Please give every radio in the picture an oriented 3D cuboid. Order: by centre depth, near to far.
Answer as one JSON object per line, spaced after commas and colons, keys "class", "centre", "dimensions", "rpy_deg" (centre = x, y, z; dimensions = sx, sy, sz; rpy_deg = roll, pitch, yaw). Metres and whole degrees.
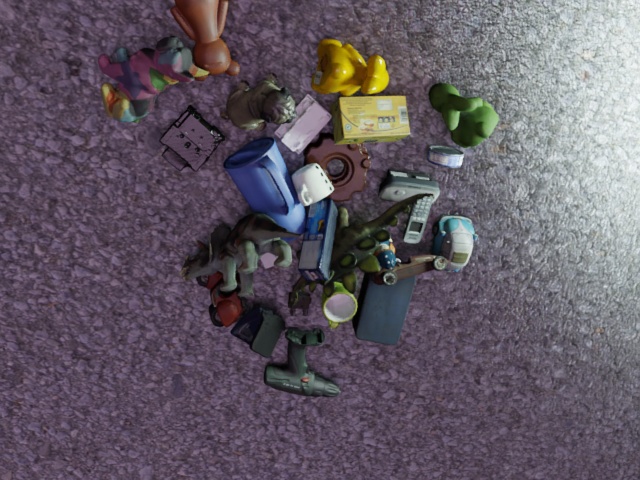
{"class": "radio", "centre": [0.174, 0.171, 1.481], "dimensions": [0.131, 0.073, 0.229], "rpy_deg": [8, 109, -9]}

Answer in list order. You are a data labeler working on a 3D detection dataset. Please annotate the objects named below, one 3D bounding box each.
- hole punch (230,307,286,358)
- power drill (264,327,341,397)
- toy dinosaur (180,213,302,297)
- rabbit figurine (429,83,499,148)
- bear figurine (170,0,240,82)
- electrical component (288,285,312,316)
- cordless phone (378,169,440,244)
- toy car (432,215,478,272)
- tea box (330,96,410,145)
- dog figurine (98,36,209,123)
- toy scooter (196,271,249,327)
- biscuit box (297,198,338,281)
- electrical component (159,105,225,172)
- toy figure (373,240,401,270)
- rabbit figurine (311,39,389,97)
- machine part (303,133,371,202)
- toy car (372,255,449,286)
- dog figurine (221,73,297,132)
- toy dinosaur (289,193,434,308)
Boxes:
{"class": "hole punch", "centre": [-0.166, 0.240, 1.449], "dimensions": [0.116, 0.092, 0.142], "rpy_deg": [-60, 144, -14]}
{"class": "power drill", "centre": [-0.039, 0.353, 1.533], "dimensions": [0.232, 0.086, 0.207], "rpy_deg": [7, 119, -7]}
{"class": "toy dinosaur", "centre": [-0.169, 0.008, 1.262], "dimensions": [0.131, 0.192, 0.405], "rpy_deg": [9, 148, -44]}
{"class": "rabbit figurine", "centre": [0.325, -0.299, 1.275], "dimensions": [0.170, 0.159, 0.121], "rpy_deg": [38, 114, -4]}
{"class": "bear figurine", "centre": [-0.244, -0.455, 1.161], "dimensions": [0.120, 0.132, 0.195], "rpy_deg": [-13, 132, 0]}
{"class": "electrical component", "centre": [-0.055, 0.166, 1.477], "dimensions": [0.063, 0.021, 0.093], "rpy_deg": [2, 111, -8]}
{"class": "cordless phone", "centre": [0.215, -0.080, 1.377], "dimensions": [0.147, 0.089, 0.184], "rpy_deg": [6, 116, -9]}
{"class": "toy car", "centre": [0.354, 0.021, 1.424], "dimensions": [0.109, 0.103, 0.161], "rpy_deg": [7, 110, -9]}
{"class": "tea box", "centre": [0.117, -0.279, 1.255], "dimensions": [0.170, 0.068, 0.098], "rpy_deg": [-5, 87, -16]}
{"class": "dog figurine", "centre": [-0.351, -0.336, 1.146], "dimensions": [0.219, 0.108, 0.191], "rpy_deg": [9, 117, 14]}
{"class": "toy scooter", "centre": [-0.238, 0.140, 1.417], "dimensions": [0.135, 0.075, 0.183], "rpy_deg": [-16, 109, -2]}
{"class": "biscuit box", "centre": [-0.003, -0.004, 1.292], "dimensions": [0.059, 0.203, 0.062], "rpy_deg": [-3, 148, 22]}
{"class": "electrical component", "centre": [-0.307, -0.229, 1.263], "dimensions": [0.115, 0.058, 0.134], "rpy_deg": [40, 102, -18]}
{"class": "toy figure", "centre": [0.157, 0.025, 1.372], "dimensions": [0.057, 0.155, 0.064], "rpy_deg": [37, 105, -21]}
{"class": "rabbit figurine", "centre": [0.086, -0.380, 1.213], "dimensions": [0.173, 0.162, 0.121], "rpy_deg": [8, 100, -29]}
{"class": "machine part", "centre": [0.038, -0.177, 1.328], "dimensions": [0.179, 0.056, 0.179], "rpy_deg": [-2, 113, -5]}
{"class": "toy car", "centre": [0.229, 0.071, 1.371], "dimensions": [0.202, 0.089, 0.053], "rpy_deg": [-16, 91, -8]}
{"class": "dog figurine", "centre": [-0.141, -0.288, 1.187], "dimensions": [0.172, 0.191, 0.121], "rpy_deg": [-32, 112, 9]}
{"class": "toy dinosaur", "centre": [0.080, 0.019, 1.332], "dimensions": [0.105, 0.199, 0.471], "rpy_deg": [32, 110, -34]}
